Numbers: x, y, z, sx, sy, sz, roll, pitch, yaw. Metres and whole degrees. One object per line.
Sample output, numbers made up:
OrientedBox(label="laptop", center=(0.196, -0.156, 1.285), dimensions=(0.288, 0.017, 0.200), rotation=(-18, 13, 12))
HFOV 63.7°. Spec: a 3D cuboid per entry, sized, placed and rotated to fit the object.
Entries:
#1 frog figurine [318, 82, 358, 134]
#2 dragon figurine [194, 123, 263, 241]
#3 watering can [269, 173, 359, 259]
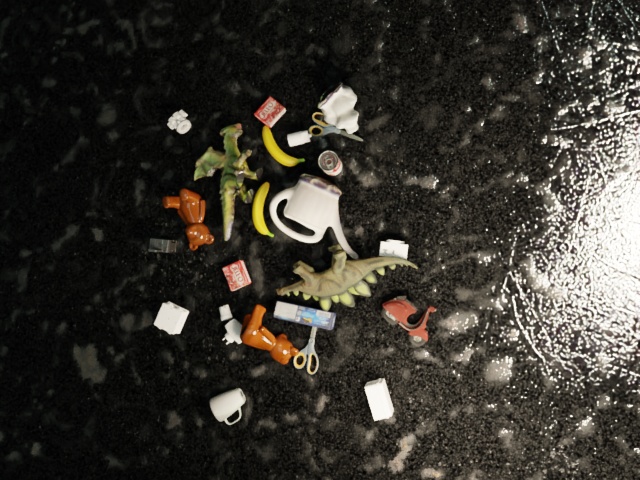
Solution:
OrientedBox(label="frog figurine", center=(0.078, -0.449, 1.773), dimensions=(0.157, 0.124, 0.138), rotation=(44, 84, -24))
OrientedBox(label="dragon figurine", center=(-0.347, -0.224, 1.831), dimensions=(0.244, 0.121, 0.411), rotation=(20, 87, 28))
OrientedBox(label="watering can", center=(0.005, -0.088, 1.743), dimensions=(0.347, 0.104, 0.224), rotation=(24, 90, -2))
